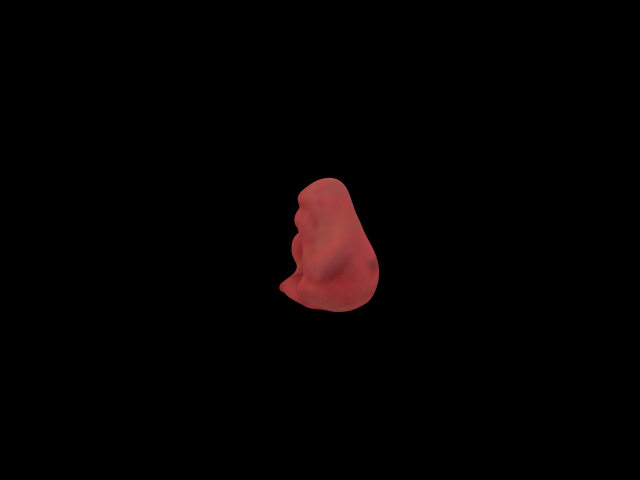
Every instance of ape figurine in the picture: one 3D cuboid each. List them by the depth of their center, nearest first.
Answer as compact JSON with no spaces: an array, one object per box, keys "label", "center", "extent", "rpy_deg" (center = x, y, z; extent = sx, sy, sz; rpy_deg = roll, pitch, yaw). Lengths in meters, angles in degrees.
[{"label":"ape figurine","center":[0.004,0.001,0.400],"extent":[0.076,0.092,0.078],"rpy_deg":[4,19,12]}]
